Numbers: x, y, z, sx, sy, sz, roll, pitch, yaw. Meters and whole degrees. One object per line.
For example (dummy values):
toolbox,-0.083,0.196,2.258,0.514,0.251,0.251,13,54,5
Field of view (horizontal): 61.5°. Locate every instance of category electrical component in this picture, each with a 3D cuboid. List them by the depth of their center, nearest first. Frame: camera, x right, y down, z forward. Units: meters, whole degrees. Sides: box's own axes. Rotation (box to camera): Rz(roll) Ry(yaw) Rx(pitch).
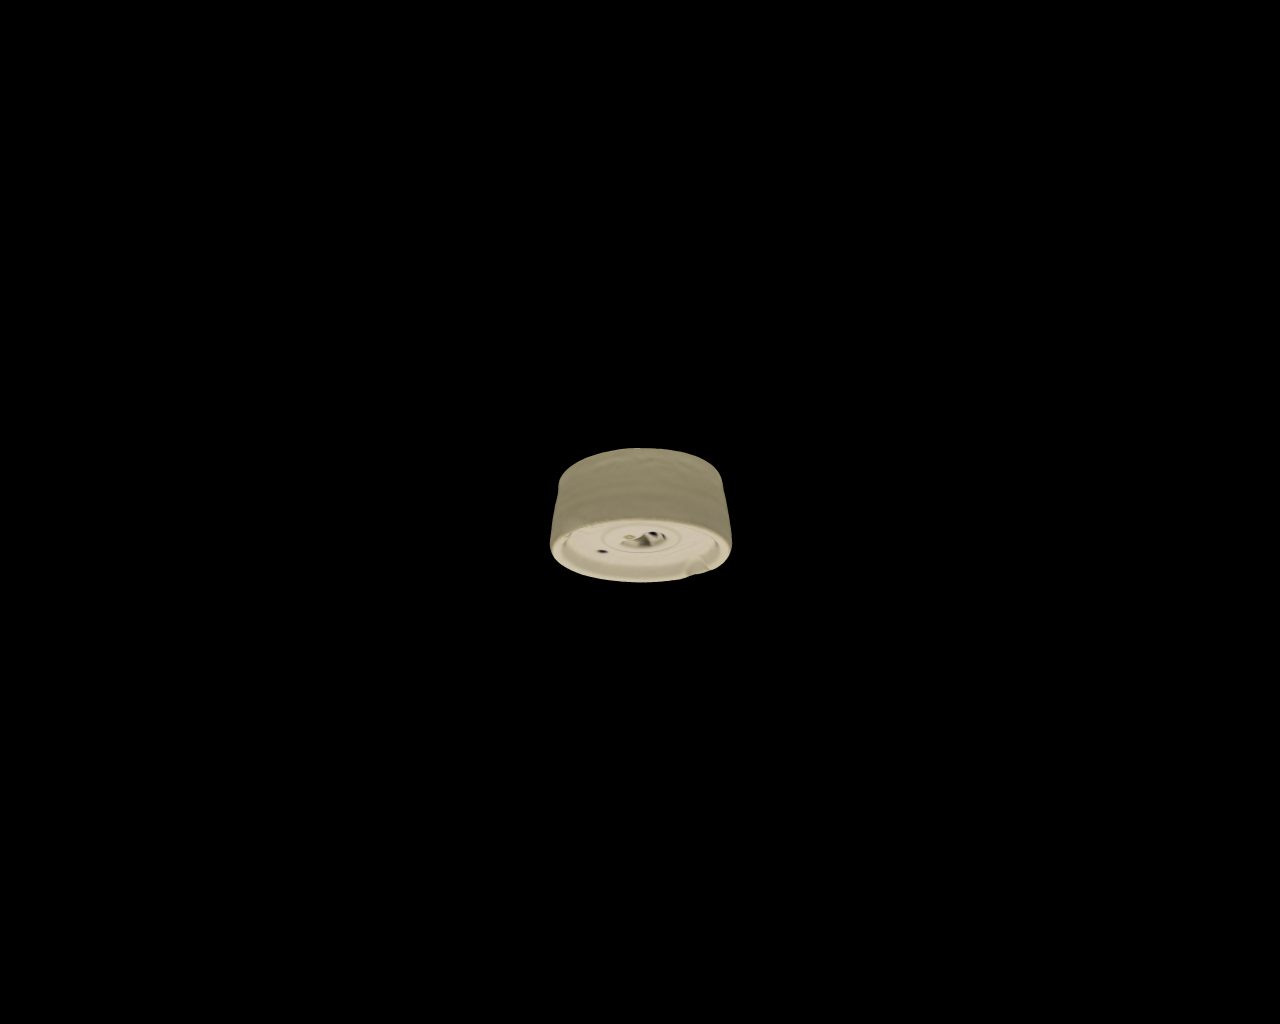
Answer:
electrical component,0.001,-0.003,0.650,0.108,0.060,0.108,0,-23,0
